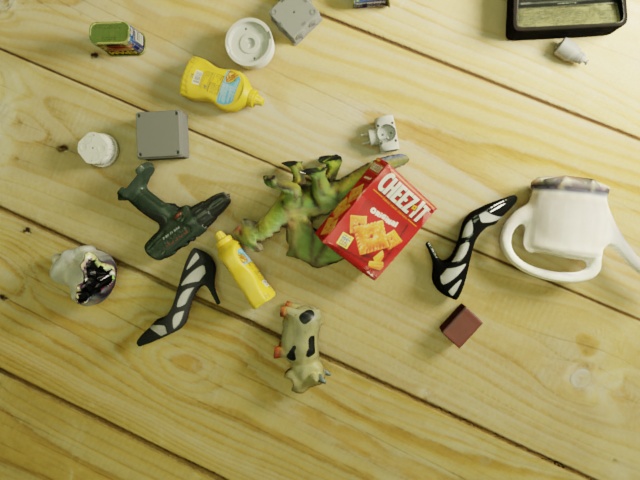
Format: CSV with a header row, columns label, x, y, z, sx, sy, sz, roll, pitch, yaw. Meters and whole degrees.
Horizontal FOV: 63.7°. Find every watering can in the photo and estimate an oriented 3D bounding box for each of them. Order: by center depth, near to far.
label,x,y,z,sx,sy,sz,roll,pitch,yaw
watering can,0.557,-0.018,1.076,0.348,0.104,0.224,7,90,8

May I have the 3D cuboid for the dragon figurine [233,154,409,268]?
label,x,y,z,sx,sy,sz,roll,pitch,yaw
dragon figurine,0.004,-0.058,1.153,0.410,0.124,0.239,-6,108,0

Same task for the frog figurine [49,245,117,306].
label,x,y,z,sx,sy,sz,roll,pitch,yaw
frog figurine,-0.557,0.081,1.208,0.159,0.123,0.136,5,102,42
